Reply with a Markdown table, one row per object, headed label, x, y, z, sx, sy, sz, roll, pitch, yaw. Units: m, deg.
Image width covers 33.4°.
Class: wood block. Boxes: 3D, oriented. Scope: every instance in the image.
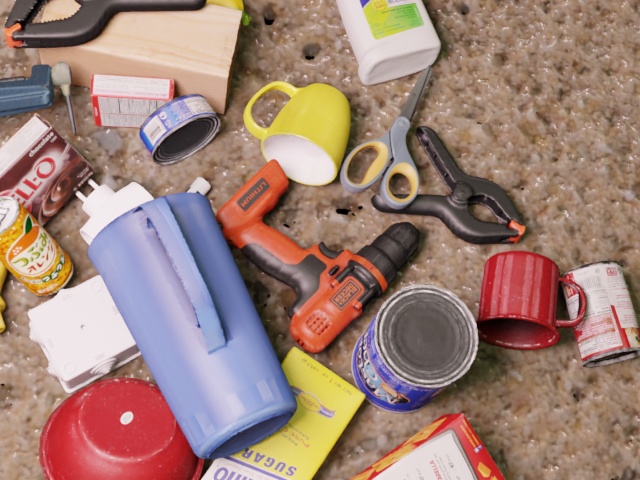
| label | x | y | z | sx | sy | sz | roll | pitch | yaw |
| --- | --- | --- | --- | --- | --- | --- | --- | --- | --- |
| wood block | -0.197 | -0.217 | 1.183 | 0.206 | 0.091 | 0.090 | 11 | 69 | -3 |

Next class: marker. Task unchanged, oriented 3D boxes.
| label | x | y | z | sx | sy | sz | roll | pitch | yaw |
| --- | --- | --- | --- | --- | --- | --- | --- | --- | --- |
| marker | -0.163 | -0.019 | 1.157 | 0.020 | 0.020 | 0.121 | 37 | 70 | 6 |

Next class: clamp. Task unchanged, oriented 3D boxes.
| label | x | y | z | sx | sy | sz | roll | pitch | yaw |
| --- | --- | --- | --- | --- | --- | --- | --- | --- | --- |
| clamp | -0.235 | -0.258 | 1.125 | 0.164 | 0.036 | 0.209 | 43 | 69 | 8 |
| clamp | 0.155 | -0.056 | 1.203 | 0.171 | 0.039 | 0.120 | 23 | 73 | 2 |

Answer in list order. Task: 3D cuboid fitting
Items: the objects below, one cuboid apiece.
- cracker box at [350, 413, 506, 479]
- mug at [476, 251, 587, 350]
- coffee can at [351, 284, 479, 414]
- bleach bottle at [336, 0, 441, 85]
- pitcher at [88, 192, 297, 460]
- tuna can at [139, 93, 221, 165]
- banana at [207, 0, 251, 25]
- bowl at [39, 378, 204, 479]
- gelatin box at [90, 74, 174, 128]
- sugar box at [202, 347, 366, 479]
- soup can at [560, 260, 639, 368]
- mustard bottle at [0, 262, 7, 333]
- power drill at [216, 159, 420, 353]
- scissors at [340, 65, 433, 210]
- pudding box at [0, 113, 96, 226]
| label | x | y | z | sx | sy | sz | roll | pitch | yaw |
| --- | --- | --- | --- | --- | --- | --- | --- | --- | --- |
| cracker box | 0.092 | 0.296 | 1.045 | 0.213 | 0.072 | 0.164 | -32 | 88 | -16 |
| mug | 0.224 | 0.064 | 1.138 | 0.117 | 0.093 | 0.081 | 2 | 64 | 17 |
| coffee can | 0.093 | 0.113 | 1.080 | 0.102 | 0.140 | 0.103 | 2 | 71 | -7 |
| bleach bottle | 0.052 | -0.312 | 1.266 | 0.102 | 0.068 | 0.251 | -17 | 72 | -14 |
| pitcher | -0.119 | 0.080 | 1.030 | 0.145 | 0.149 | 0.243 | -38 | 69 | 26 |
| tuna can | -0.152 | -0.120 | 1.158 | 0.086 | 0.086 | 0.034 | -29 | 75 | -16 |
| banana | -0.172 | -0.280 | 1.226 | 0.198 | 0.069 | 0.037 | 7 | 109 | 1 |
| bowl | -0.188 | 0.189 | 1.030 | 0.162 | 0.055 | 0.162 | 9 | 45 | -9 |
| gelatin box | -0.204 | -0.152 | 1.169 | 0.089 | 0.073 | 0.030 | 2 | 70 | -7 |
| sugar box | -0.040 | 0.207 | 1.081 | 0.093 | 0.048 | 0.176 | 33 | 69 | 4 |
| soup can | 0.305 | 0.080 | 1.158 | 0.068 | 0.068 | 0.102 | -8 | 72 | -10 |
| mustard bottle | -0.378 | 0.016 | 1.095 | 0.096 | 0.058 | 0.192 | -28 | 77 | -29 |
| power drill | -0.008 | 0.001 | 1.150 | 0.188 | 0.057 | 0.184 | 42 | 70 | 8 |
| scissors | 0.101 | -0.110 | 1.196 | 0.096 | 0.016 | 0.201 | 42 | 62 | 5 |
| pudding box | -0.301 | -0.062 | 1.104 | 0.039 | 0.090 | 0.113 | 37 | 81 | 32 |
